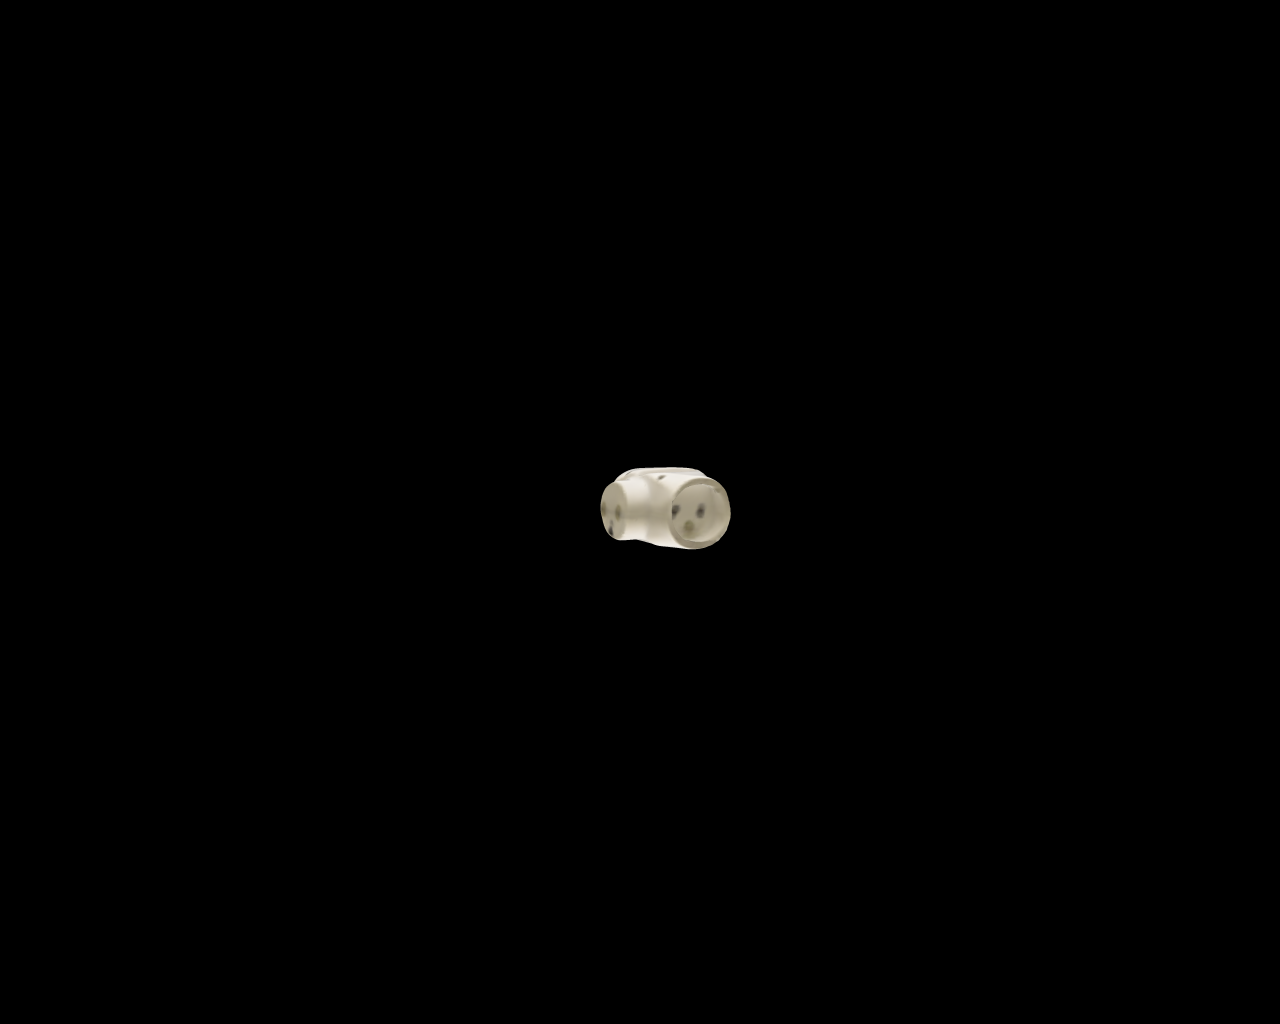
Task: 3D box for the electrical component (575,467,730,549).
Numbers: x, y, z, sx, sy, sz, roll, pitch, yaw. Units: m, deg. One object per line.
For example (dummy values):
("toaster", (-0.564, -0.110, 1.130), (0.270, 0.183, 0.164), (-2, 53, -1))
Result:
("electrical component", (0.001, -0.003, 0.650), (0.079, 0.043, 0.077), (-4, 8, -27))
